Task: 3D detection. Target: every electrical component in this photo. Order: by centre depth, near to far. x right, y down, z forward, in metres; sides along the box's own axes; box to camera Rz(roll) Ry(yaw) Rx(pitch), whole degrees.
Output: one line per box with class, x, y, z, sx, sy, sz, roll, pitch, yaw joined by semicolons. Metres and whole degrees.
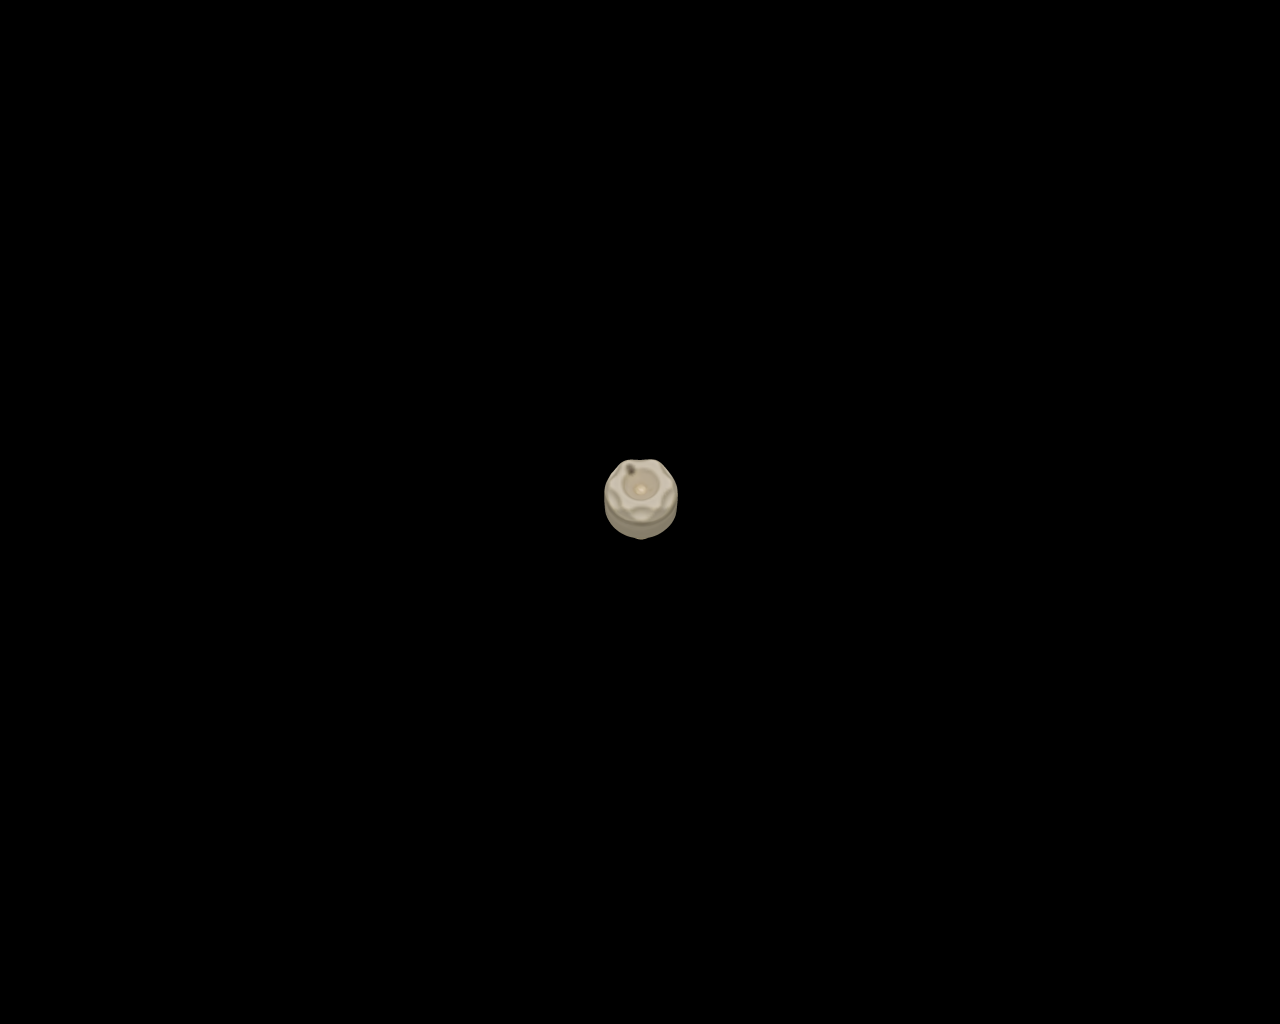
electrical component;0.001;-0.003;0.650;0.043;0.043;0.062;0;-28;0
